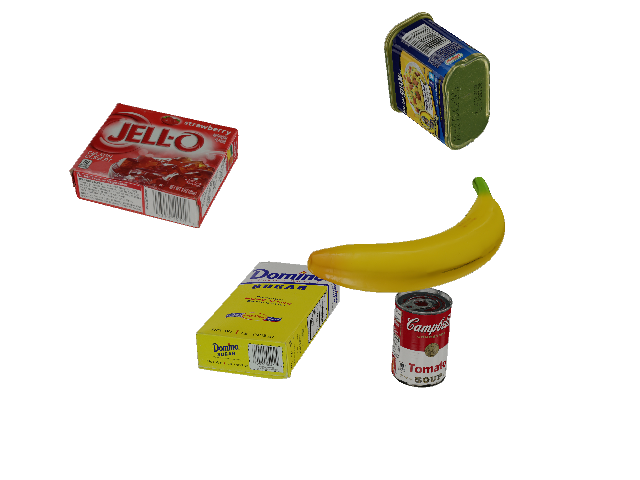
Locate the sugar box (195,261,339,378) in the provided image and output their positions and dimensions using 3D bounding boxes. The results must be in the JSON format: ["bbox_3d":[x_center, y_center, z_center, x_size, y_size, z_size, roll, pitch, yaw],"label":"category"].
[{"bbox_3d":[-0.048,0.075,1.069,0.093,0.048,0.176,5,26,16],"label":"sugar box"}]

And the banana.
[{"bbox_3d":[0.081,0.006,0.809,0.197,0.037,0.070,-23,46,-38],"label":"banana"}]

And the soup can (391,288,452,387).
[{"bbox_3d":[0.120,0.116,1.282,0.068,0.102,0.068,1,23,-1],"label":"soup can"}]

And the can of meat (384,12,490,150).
[{"bbox_3d":[0.109,-0.144,0.975,0.057,0.102,0.084,-32,50,-18],"label":"can of meat"}]

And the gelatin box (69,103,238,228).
[{"bbox_3d":[-0.107,-0.051,0.699,0.089,0.030,0.073,14,46,11],"label":"gelatin box"}]
